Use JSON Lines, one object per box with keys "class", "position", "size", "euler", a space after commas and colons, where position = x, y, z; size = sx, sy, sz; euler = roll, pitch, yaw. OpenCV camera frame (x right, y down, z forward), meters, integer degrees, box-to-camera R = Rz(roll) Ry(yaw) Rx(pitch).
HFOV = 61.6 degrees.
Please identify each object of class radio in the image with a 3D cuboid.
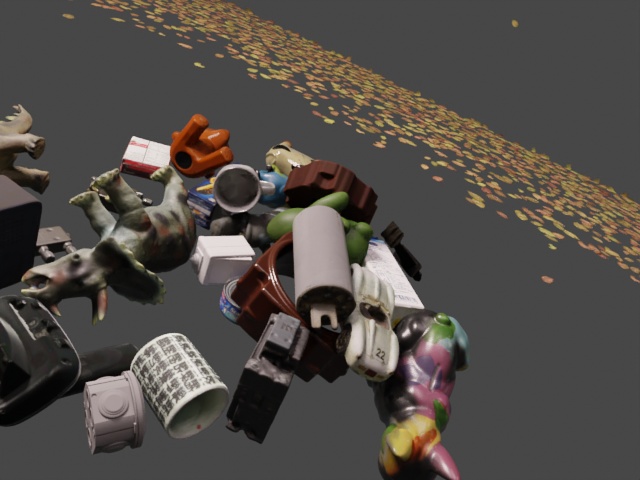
{"class": "radio", "position": [-0.451, 0.017, 0.628], "size": [0.073, 0.131, 0.229], "euler": [31, 31, 17]}

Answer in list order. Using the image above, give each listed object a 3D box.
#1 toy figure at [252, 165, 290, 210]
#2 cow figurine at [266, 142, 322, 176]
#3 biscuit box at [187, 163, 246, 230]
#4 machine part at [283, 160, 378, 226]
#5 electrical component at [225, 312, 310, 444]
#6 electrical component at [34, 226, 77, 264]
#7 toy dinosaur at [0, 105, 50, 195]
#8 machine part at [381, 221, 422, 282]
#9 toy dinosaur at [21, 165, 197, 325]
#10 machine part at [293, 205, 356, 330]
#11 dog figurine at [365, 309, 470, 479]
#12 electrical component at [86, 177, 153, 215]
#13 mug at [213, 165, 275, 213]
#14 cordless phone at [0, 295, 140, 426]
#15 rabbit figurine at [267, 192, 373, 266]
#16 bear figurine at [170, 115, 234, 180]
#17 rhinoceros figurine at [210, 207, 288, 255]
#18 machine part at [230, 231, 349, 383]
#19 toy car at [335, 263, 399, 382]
{"class": "toy figure", "position": [-0.079, -0.099, 1.096], "size": [0.180, 0.082, 0.089], "euler": [18, 31, -40]}
{"class": "cow figurine", "position": [-0.041, -0.156, 1.251], "size": [0.195, 0.085, 0.127], "euler": [32, 24, 13]}
{"class": "biscuit box", "position": [-0.191, -0.092, 1.062], "size": [0.063, 0.059, 0.203], "euler": [26, 29, 7]}
{"class": "machine part", "position": [0.018, -0.076, 1.007], "size": [0.179, 0.179, 0.056], "euler": [22, 68, 0]}
{"class": "electrical component", "position": [-0.060, 0.157, 0.656], "size": [0.058, 0.134, 0.115], "euler": [22, 27, -1]}
{"class": "electrical component", "position": [-0.405, 0.001, 0.800], "size": [0.094, 0.021, 0.063], "euler": [37, 32, 28]}
{"class": "toy dinosaur", "position": [-0.547, -0.137, 0.859], "size": [0.199, 0.105, 0.472], "euler": [15, 25, -6]}
{"class": "machine part", "position": [0.164, 0.024, 1.068], "size": [0.138, 0.039, 0.084], "euler": [53, 9, -43]}
{"class": "toy dinosaur", "position": [-0.257, -0.008, 0.820], "size": [0.192, 0.131, 0.405], "euler": [64, 19, -5]}
{"class": "machine part", "position": [0.003, 0.030, 0.739], "size": [0.079, 0.079, 0.243], "euler": [14, 36, -14]}
{"class": "dog figurine", "position": [0.131, 0.202, 0.678], "size": [0.108, 0.191, 0.219], "euler": [27, 13, -5]}
{"class": "electrical component", "position": [-0.354, -0.077, 0.943], "size": [0.102, 0.045, 0.078], "euler": [23, 30, 1]}
{"class": "mug", "position": [-0.137, -0.101, 0.965], "size": [0.110, 0.080, 0.107], "euler": [-2, 19, -10]}
{"class": "cordless phone", "position": [-0.305, 0.123, 0.626], "size": [0.147, 0.088, 0.184], "euler": [39, 22, 29]}
{"class": "rabbit figurine", "position": [-0.002, -0.003, 0.919], "size": [0.170, 0.159, 0.121], "euler": [21, 46, -31]}
{"class": "bear figurine", "position": [-0.232, -0.201, 1.145], "size": [0.120, 0.132, 0.196], "euler": [54, 27, -9]}
{"class": "rhinoceros figurine", "position": [-0.111, -0.025, 0.992], "size": [0.190, 0.073, 0.112], "euler": [-12, 45, -46]}
{"class": "machine part", "position": [-0.013, 0.093, 0.799], "size": [0.201, 0.087, 0.201], "euler": [39, 31, 2]}
{"class": "toy car", "position": [0.066, 0.104, 0.731], "size": [0.073, 0.056, 0.202], "euler": [30, 32, -16]}
